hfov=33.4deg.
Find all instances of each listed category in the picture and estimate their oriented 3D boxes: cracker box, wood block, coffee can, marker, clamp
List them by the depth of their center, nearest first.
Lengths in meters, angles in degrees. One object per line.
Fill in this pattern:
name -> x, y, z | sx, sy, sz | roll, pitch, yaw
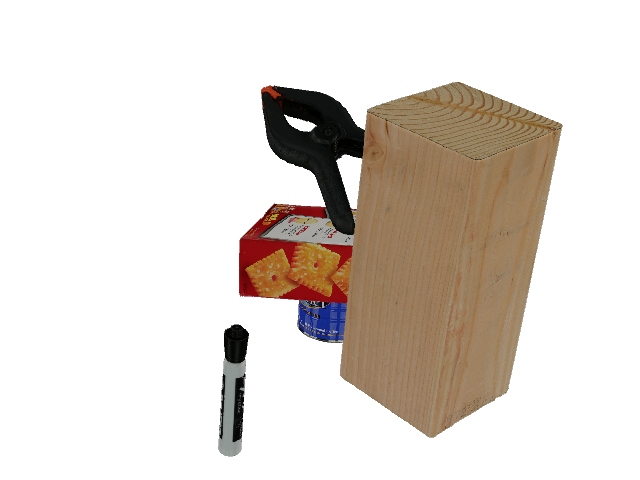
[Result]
wood block -> 0.082, 0.013, 0.709 | 0.090, 0.206, 0.091 | -22, 39, -38
marker -> -0.068, 0.116, 0.827 | 0.020, 0.121, 0.020 | 4, 31, -3
clamp -> 0.018, -0.088, 0.955 | 0.120, 0.172, 0.039 | -28, -28, -26
cracker box -> 0.035, 0.016, 1.139 | 0.214, 0.072, 0.164 | 4, 15, 9
coffee can -> 0.022, 0.056, 1.471 | 0.103, 0.140, 0.103 | 3, 23, -1
